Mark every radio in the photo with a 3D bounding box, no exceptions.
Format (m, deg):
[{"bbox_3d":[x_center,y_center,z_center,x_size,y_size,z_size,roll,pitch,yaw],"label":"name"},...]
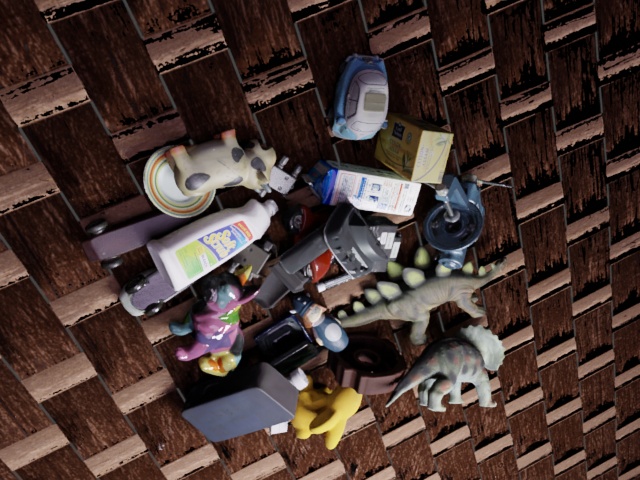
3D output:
[{"bbox_3d":[-0.173,0.346,1.143,0.230,0.073,0.131,-25,121,23],"label":"radio"}]

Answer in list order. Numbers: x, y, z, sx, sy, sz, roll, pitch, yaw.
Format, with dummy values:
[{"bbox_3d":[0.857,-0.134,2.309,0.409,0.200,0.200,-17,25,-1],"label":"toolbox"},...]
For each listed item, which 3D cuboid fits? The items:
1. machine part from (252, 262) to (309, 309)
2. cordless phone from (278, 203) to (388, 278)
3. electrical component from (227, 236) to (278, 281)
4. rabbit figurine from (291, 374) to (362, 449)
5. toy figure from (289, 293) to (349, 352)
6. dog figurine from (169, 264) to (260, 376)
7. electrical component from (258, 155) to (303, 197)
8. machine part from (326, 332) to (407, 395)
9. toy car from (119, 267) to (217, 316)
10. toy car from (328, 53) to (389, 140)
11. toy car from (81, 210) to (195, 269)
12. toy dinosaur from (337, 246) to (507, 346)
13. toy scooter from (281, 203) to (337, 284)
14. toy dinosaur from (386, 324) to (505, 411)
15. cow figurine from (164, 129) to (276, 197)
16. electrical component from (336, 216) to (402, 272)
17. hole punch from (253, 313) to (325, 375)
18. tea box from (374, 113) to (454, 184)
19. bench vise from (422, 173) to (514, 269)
[{"bbox_3d":[-0.085,0.093,1.094,0.084,0.039,0.139,43,125,-4],"label":"machine part"},{"bbox_3d":[0.024,0.031,1.037,0.184,0.089,0.146,-34,129,4],"label":"cordless phone"},{"bbox_3d":[-0.132,0.036,1.085,0.078,0.045,0.102,27,101,1],"label":"electrical component"},{"bbox_3d":[0.014,0.370,1.199,0.173,0.162,0.121,-24,118,27],"label":"rabbit figurine"},{"bbox_3d":[0.000,0.175,1.157,0.058,0.064,0.154,-26,113,39],"label":"toy figure"},{"bbox_3d":[-0.184,0.152,1.060,0.219,0.109,0.191,-44,126,15],"label":"dog figurine"},{"bbox_3d":[-0.079,-0.117,1.043,0.063,0.021,0.094,31,100,-29],"label":"electrical component"},{"bbox_3d":[0.103,0.275,1.208,0.179,0.179,0.056,-1,115,-19],"label":"machine part"},{"bbox_3d":[-0.291,0.073,1.037,0.202,0.056,0.073,-34,114,-4],"label":"toy car"},{"bbox_3d":[0.085,-0.255,0.992,0.109,0.103,0.161,1,115,-21],"label":"toy car"},{"bbox_3d":[-0.329,-0.016,0.982,0.202,0.053,0.089,-22,115,-14],"label":"toy car"},{"bbox_3d":[0.210,0.129,1.219,0.471,0.105,0.198,-25,112,-2],"label":"toy dinosaur"},{"bbox_3d":[-0.002,-0.003,1.094,0.135,0.075,0.183,-26,125,-25],"label":"toy scooter"},{"bbox_3d":[0.299,0.286,1.234,0.404,0.131,0.192,13,73,-44],"label":"toy dinosaur"},{"bbox_3d":[-0.165,-0.129,0.959,0.195,0.086,0.127,-22,105,-28],"label":"cow figurine"},{"bbox_3d":[0.108,0.009,1.143,0.134,0.058,0.114,2,115,-29],"label":"electrical component"},{"bbox_3d":[-0.073,0.233,1.182,0.142,0.092,0.115,-34,150,-5],"label":"hole punch"},{"bbox_3d":[0.172,-0.178,1.019,0.068,0.170,0.098,1,111,-20],"label":"tea box"},{"bbox_3d":[0.280,-0.067,1.092,0.223,0.129,0.240,-61,145,-13],"label":"bench vise"}]
